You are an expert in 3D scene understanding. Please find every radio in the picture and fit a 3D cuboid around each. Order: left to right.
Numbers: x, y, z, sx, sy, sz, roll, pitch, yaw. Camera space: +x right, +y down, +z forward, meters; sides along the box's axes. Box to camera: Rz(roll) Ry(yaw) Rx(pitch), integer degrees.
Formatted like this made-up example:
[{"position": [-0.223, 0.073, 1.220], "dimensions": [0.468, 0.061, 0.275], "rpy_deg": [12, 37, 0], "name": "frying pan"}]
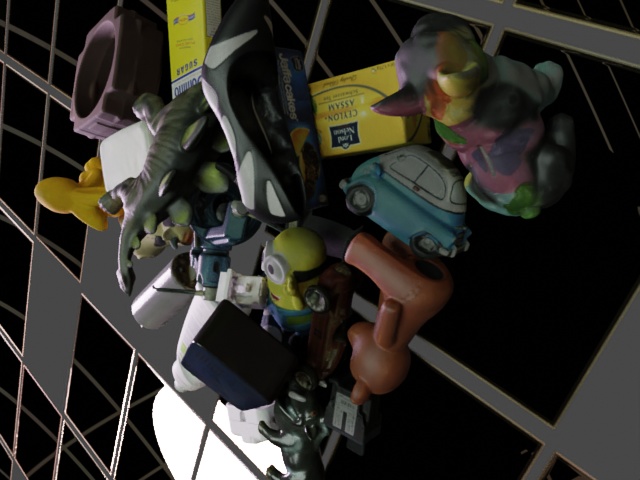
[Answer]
[{"position": [-0.120, 0.172, 0.761], "dimensions": [0.131, 0.073, 0.229], "rpy_deg": [38, 154, -2], "name": "radio"}]

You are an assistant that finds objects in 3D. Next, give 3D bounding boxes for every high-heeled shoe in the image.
[{"position": [-0.055, -0.143, 0.590], "dimensions": [0.145, 0.086, 0.248], "rpy_deg": [28, 118, 30], "name": "high-heeled shoe"}]

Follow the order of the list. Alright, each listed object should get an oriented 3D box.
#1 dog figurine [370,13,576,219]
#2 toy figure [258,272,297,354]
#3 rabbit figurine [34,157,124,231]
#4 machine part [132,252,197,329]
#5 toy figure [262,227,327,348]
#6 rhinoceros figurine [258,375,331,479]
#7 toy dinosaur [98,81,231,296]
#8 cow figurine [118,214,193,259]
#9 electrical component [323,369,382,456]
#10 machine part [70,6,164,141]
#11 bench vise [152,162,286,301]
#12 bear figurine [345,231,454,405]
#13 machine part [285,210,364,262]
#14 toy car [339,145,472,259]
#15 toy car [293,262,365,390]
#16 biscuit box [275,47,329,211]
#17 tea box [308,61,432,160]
[{"position": [0.147, -0.107, 0.504], "dimensions": [0.109, 0.219, 0.191], "rpy_deg": [-9, 90, 44], "name": "dog figurine"}, {"position": [-0.067, 0.115, 0.825], "dimensions": [0.058, 0.064, 0.154], "rpy_deg": [-161, 63, -84], "name": "toy figure"}, {"position": [-0.450, -0.079, 1.037], "dimensions": [0.163, 0.173, 0.121], "rpy_deg": [36, 115, 35], "name": "rabbit figurine"}, {"position": [-0.274, 0.095, 0.979], "dimensions": [0.243, 0.079, 0.079], "rpy_deg": [-39, 72, 38], "name": "machine part"}, {"position": [-0.031, 0.062, 0.733], "dimensions": [0.082, 0.089, 0.179], "rpy_deg": [25, 139, 34], "name": "toy figure"}, {"position": [-0.032, 0.288, 0.810], "dimensions": [0.112, 0.073, 0.190], "rpy_deg": [4, 100, 41], "name": "rhinoceros figurine"}, {"position": [-0.177, -0.145, 0.740], "dimensions": [0.199, 0.105, 0.471], "rpy_deg": [12, 81, 45], "name": "toy dinosaur"}, {"position": [-0.278, -0.022, 0.959], "dimensions": [0.195, 0.085, 0.127], "rpy_deg": [-29, 72, 36], "name": "cow figurine"}, {"position": [0.046, 0.251, 0.757], "dimensions": [0.075, 0.048, 0.119], "rpy_deg": [21, 108, 36], "name": "electrical component"}, {"position": [-0.359, -0.285, 0.949], "dimensions": [0.201, 0.087, 0.201], "rpy_deg": [-10, 74, 46], "name": "machine part"}, {"position": [-0.146, -0.014, 0.797], "dimensions": [0.241, 0.129, 0.223], "rpy_deg": [-6, 67, 68], "name": "bench vise"}, {"position": [0.077, 0.095, 0.662], "dimensions": [0.132, 0.120, 0.195], "rpy_deg": [44, 127, 26], "name": "bear figurine"}, {"position": [-0.002, -0.002, 0.762], "dimensions": [0.139, 0.039, 0.084], "rpy_deg": [10, 97, 40], "name": "machine part"}, {"position": [0.110, -0.054, 0.615], "dimensions": [0.162, 0.109, 0.102], "rpy_deg": [38, 116, 25], "name": "toy car"}, {"position": [0.014, 0.119, 0.717], "dimensions": [0.053, 0.089, 0.201], "rpy_deg": [24, 123, 25], "name": "toy car"}, {"position": [-0.045, -0.133, 0.673], "dimensions": [0.063, 0.059, 0.202], "rpy_deg": [-9, 92, 43], "name": "biscuit box"}, {"position": [0.048, -0.156, 0.675], "dimensions": [0.170, 0.068, 0.098], "rpy_deg": [-4, 94, 39], "name": "tea box"}]
